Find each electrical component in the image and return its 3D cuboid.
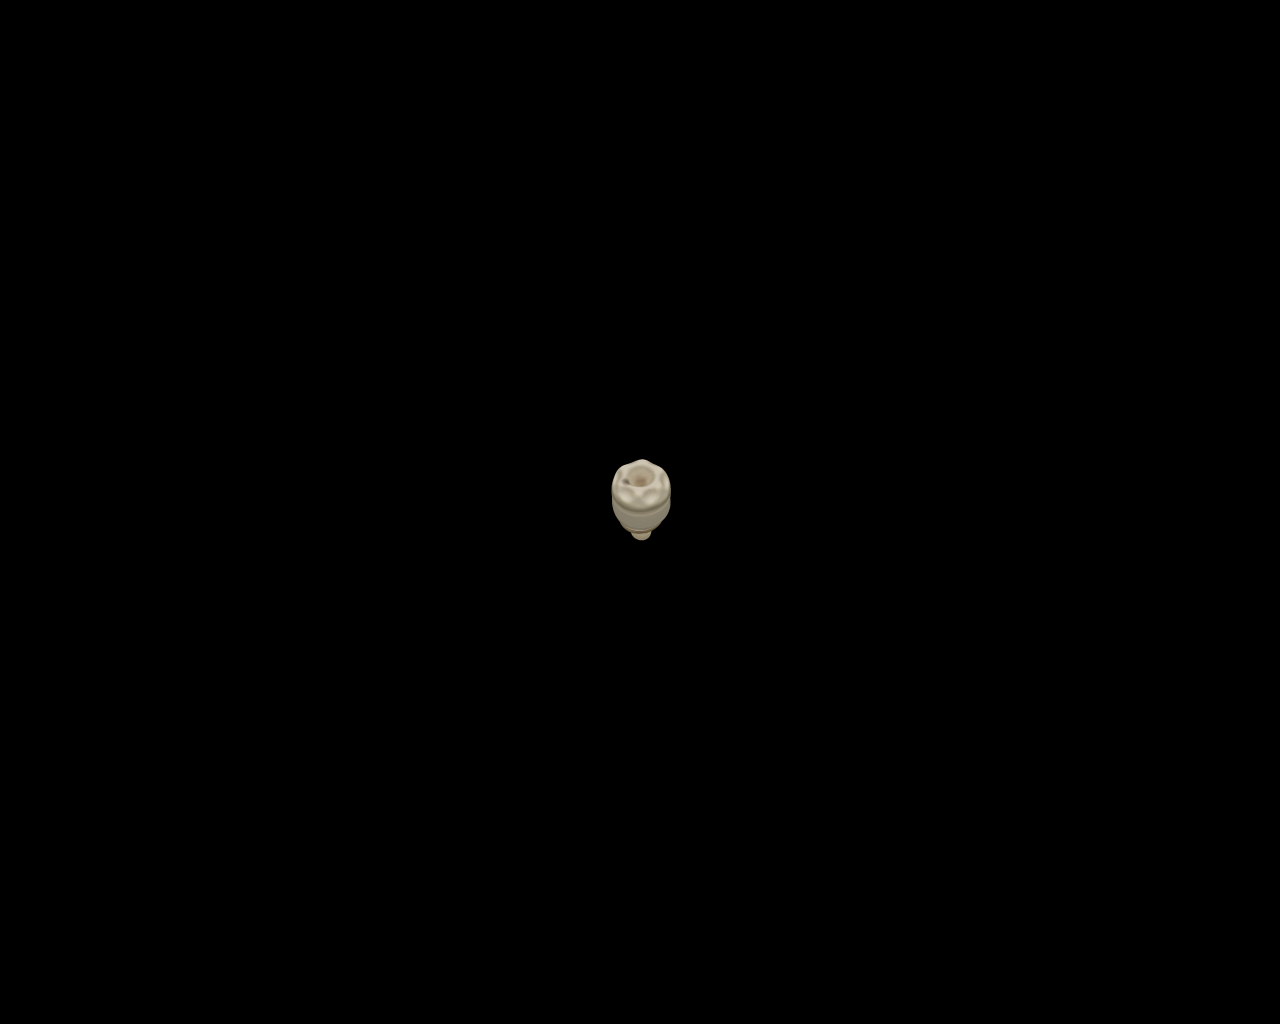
[{"bbox_3d":[0.001,-0.003,0.650,0.035,0.035,0.061,0,-38,0],"label":"electrical component"}]
